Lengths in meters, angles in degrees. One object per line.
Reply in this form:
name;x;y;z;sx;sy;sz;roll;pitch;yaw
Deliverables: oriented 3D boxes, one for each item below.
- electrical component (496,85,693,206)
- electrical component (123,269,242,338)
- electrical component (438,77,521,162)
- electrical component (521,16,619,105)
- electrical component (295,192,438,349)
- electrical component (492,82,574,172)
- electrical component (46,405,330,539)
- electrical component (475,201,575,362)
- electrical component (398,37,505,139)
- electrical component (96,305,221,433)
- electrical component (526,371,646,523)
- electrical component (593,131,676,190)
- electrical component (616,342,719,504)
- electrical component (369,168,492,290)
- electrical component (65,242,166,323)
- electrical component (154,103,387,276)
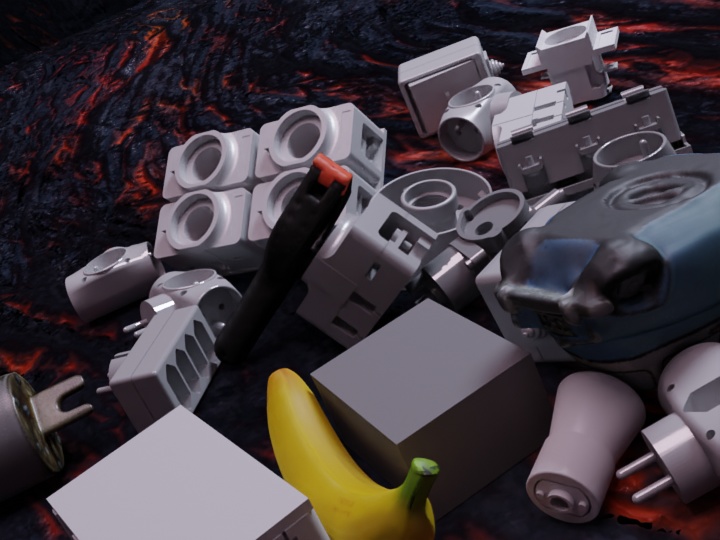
electrical component;0.160;-0.080;0.743;0.121;0.063;0.078;-18;10;13
electrical component;-0.139;0.033;0.811;0.079;0.044;0.077;-23;21;-32
electrical component;0.117;-0.132;0.917;0.079;0.044;0.077;-3;32;38
electrical component;0.184;-0.176;0.921;0.081;0.063;0.042;-12;27;25
electrical component;0.000;0.000;0.695;0.089;0.056;0.050;-55;0;42
electrical component;0.137;-0.101;0.831;0.056;0.050;0.089;-14;27;21
electrical component;-0.084;0.138;0.542;0.089;0.061;0.150;-35;27;-22
electrical component;0.111;0.010;0.616;0.061;0.061;0.096;-8;28;49
electrical component;0.089;-0.170;0.999;0.096;0.061;0.061;-19;25;12
electrical component;-0.148;0.072;0.748;0.076;0.047;0.083;-14;27;22
electrical component;0.104;0.085;0.505;0.044;0.044;0.065;-4;36;37
electrical component;0.180;-0.035;0.630;0.043;0.077;0.079;-31;26;-16
electrical component;0.151;0.077;0.474;0.079;0.043;0.077;-31;24;4
electrical component;0.053;-0.029;0.777;0.099;0.064;0.099;-9;35;6
electrical component;-0.213;0.003;0.946;0.077;0.044;0.079;-24;24;0
electrical component;-0.077;-0.062;0.874;0.186;0.060;0.105;-9;64;30
